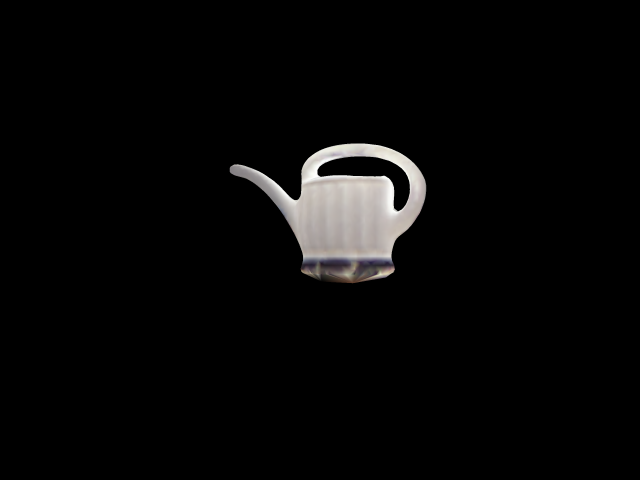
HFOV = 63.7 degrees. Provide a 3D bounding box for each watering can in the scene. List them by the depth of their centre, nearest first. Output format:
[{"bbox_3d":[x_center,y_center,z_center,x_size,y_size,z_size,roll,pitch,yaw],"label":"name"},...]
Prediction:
[{"bbox_3d":[0.003,-0.043,0.850,0.347,0.225,0.104,-1,-4,24],"label":"watering can"}]
